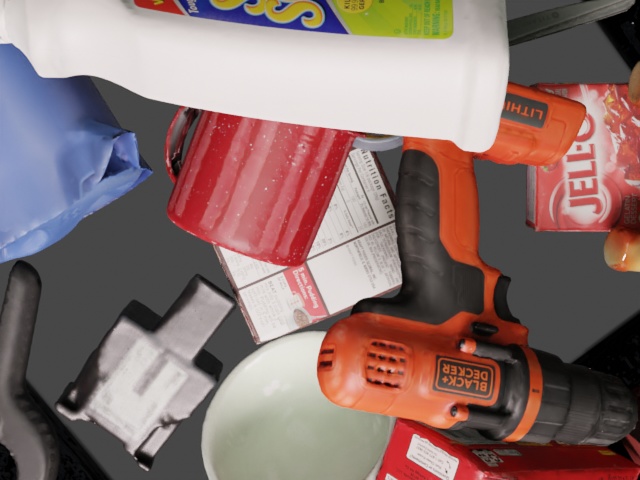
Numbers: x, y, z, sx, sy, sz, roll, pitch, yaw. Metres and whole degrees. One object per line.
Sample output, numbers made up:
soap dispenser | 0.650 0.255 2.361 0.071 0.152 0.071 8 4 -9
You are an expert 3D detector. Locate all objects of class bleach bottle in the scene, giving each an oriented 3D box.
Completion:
bleach bottle | -0.042 -0.098 0.506 0.251 0.102 0.068 3 141 1

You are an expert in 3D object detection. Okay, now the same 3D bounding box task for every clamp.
clamp | -0.214 0.106 0.643 0.120 0.039 0.171 -12 84 11

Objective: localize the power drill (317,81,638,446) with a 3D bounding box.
power drill | 0.096 0.012 0.571 0.184 0.057 0.187 13 75 -21

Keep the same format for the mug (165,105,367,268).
mug | -0.041 -0.040 0.581 0.117 0.093 0.081 25 97 31

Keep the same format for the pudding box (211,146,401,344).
pudding box | -0.004 0.001 0.641 0.113 0.039 0.090 -24 95 0

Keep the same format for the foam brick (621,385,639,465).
foam brick | 0.214 0.117 0.639 0.053 0.078 0.051 -33 96 2

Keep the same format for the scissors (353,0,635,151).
scissors | 0.090 -0.099 0.625 0.201 0.016 0.096 -2 71 0

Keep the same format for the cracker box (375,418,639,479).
cracker box | 0.085 0.213 0.611 0.163 0.072 0.214 12 99 -44

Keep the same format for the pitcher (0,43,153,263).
pitcher | -0.215 -0.099 0.589 0.149 0.145 0.243 -31 93 -9

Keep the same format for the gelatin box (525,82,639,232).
gelatin box | 0.163 -0.049 0.639 0.073 0.030 0.089 0 97 0
